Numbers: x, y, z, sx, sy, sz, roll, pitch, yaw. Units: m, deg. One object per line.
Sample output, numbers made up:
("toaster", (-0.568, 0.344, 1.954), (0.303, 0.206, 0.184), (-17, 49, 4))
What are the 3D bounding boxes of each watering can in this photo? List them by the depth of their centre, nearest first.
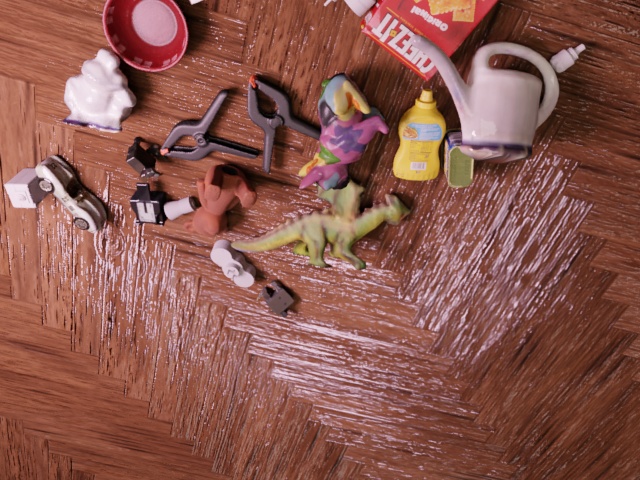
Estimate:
("watering can", (0.305, -0.258, 0.957), (0.348, 0.104, 0.223), (1, 99, -23))

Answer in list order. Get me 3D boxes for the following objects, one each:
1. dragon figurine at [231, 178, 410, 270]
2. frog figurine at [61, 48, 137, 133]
("dragon figurine", (0.004, -0.060, 1.189), (0.410, 0.124, 0.239), (6, 107, -3))
("frog figurine", (-0.439, -0.306, 1.032), (0.137, 0.124, 0.157), (17, 109, 9))
